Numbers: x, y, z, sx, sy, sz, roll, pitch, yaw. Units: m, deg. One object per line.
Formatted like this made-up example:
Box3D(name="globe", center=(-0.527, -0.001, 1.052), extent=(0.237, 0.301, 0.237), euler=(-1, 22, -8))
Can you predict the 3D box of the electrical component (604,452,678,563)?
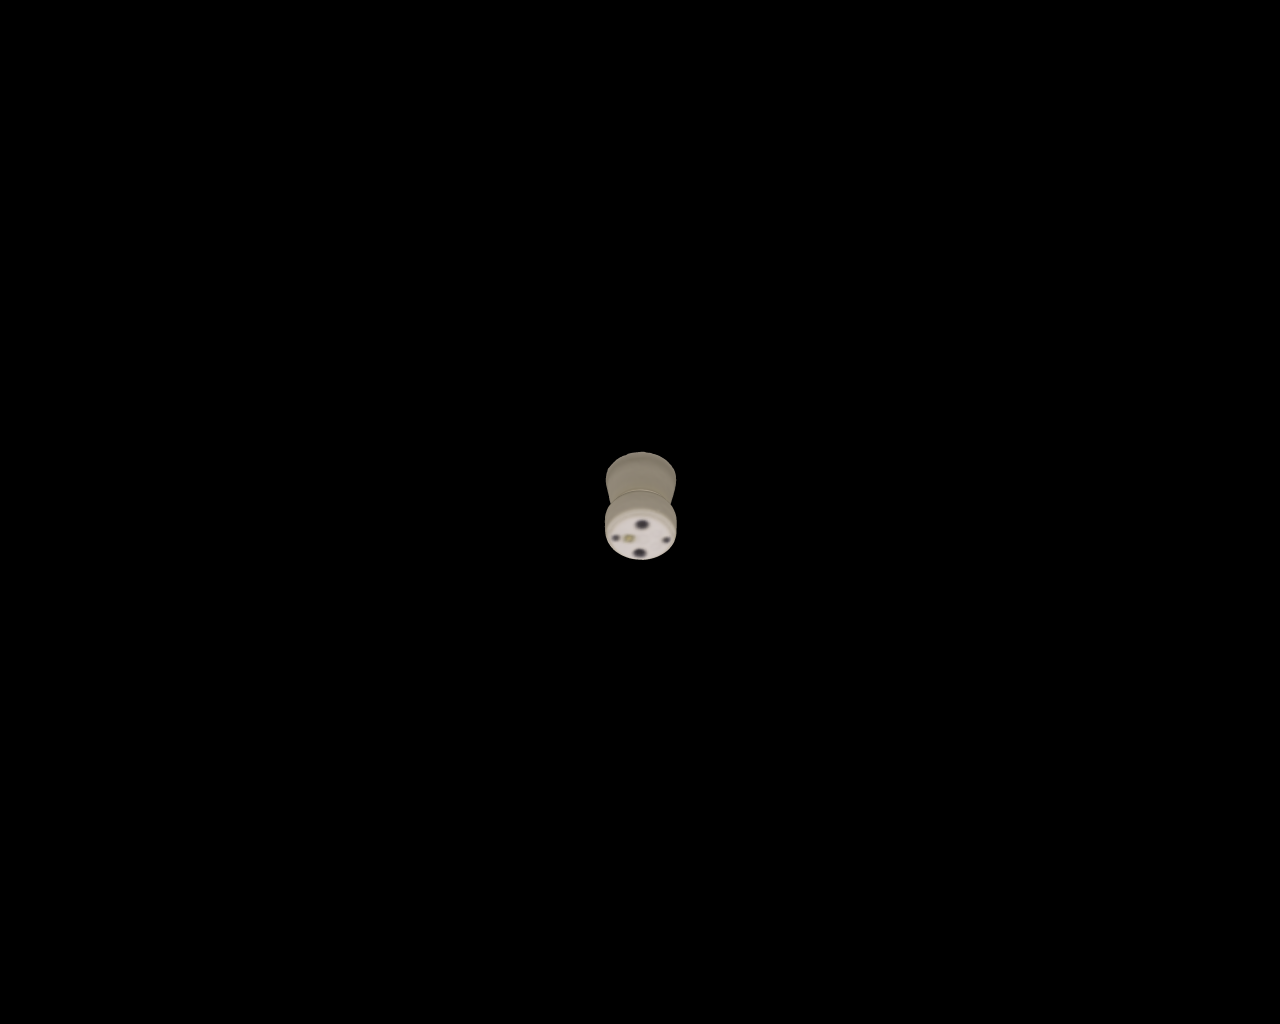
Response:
Box3D(name="electrical component", center=(0.001, -0.003, 0.650), extent=(0.045, 0.044, 0.055), euler=(0, 43, 0))
